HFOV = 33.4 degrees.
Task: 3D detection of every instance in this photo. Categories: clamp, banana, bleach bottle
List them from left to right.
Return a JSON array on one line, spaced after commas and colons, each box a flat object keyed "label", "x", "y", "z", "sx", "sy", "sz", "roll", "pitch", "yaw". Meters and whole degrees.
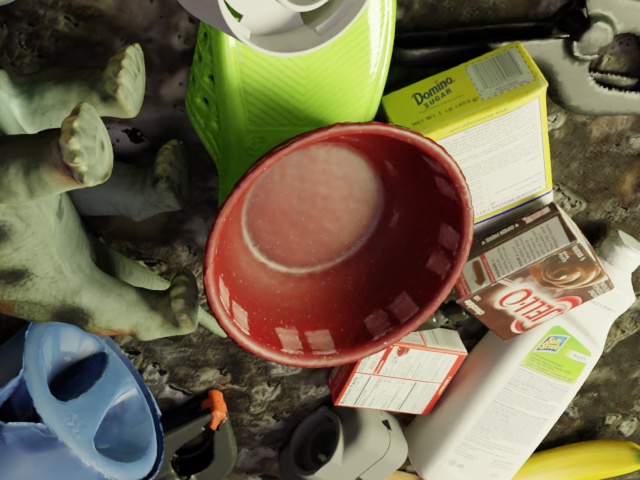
[{"label": "clamp", "x": -0.110, "y": 0.194, "z": 0.854, "sx": 0.120, "sy": 0.039, "sz": 0.172, "roll": 25, "pitch": 118, "yaw": -34}, {"label": "bleach bottle", "x": 0.173, "y": 0.098, "z": 0.849, "sx": 0.102, "sy": 0.068, "sz": 0.251, "roll": 20, "pitch": 118, "yaw": -29}, {"label": "banana", "x": 0.202, "y": 0.206, "z": 0.951, "sx": 0.198, "sy": 0.037, "sz": 0.069, "roll": -14, "pitch": 166, "yaw": 0}, {"label": "clamp", "x": 0.154, "y": -0.129, "z": 0.671, "sx": 0.165, "sy": 0.036, "sz": 0.209, "roll": -41, "pitch": 129, "yaw": 19}]

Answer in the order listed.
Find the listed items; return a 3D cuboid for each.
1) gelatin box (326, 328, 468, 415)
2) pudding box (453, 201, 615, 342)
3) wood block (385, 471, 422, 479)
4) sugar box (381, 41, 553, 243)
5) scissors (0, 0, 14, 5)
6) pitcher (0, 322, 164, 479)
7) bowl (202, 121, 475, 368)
[{"label": "gelatin box", "x": 0.059, "y": 0.099, "z": 0.835, "sx": 0.089, "sy": 0.030, "sz": 0.073, "roll": 10, "pitch": 125, "yaw": -23}, {"label": "pudding box", "x": 0.146, "y": 0.025, "z": 0.740, "sx": 0.090, "sy": 0.039, "sz": 0.113, "roll": -30, "pitch": 148, "yaw": 16}, {"label": "wood block", "x": 0.091, "y": 0.273, "z": 0.948, "sx": 0.205, "sy": 0.091, "sz": 0.090, "roll": 19, "pitch": 120, "yaw": -29}, {"label": "sugar box", "x": 0.101, "y": -0.044, "z": 0.695, "sx": 0.093, "sy": 0.048, "sz": 0.176, "roll": -21, "pitch": 149, "yaw": 0}, {"label": "scissors", "x": -0.150, "y": -0.197, "z": 0.534, "sx": 0.202, "sy": 0.016, "sz": 0.096, "roll": -41, "pitch": 128, "yaw": 17}, {"label": "pitcher", "x": -0.233, "y": 0.165, "z": 0.745, "sx": 0.243, "sy": 0.145, "sz": 0.149, "roll": -34, "pitch": 118, "yaw": 16}, {"label": "bowl", "x": 0.005, "y": -0.006, "z": 0.618, "sx": 0.162, "sy": 0.055, "sz": 0.162, "roll": -10, "pitch": 123, "yaw": -16}]
